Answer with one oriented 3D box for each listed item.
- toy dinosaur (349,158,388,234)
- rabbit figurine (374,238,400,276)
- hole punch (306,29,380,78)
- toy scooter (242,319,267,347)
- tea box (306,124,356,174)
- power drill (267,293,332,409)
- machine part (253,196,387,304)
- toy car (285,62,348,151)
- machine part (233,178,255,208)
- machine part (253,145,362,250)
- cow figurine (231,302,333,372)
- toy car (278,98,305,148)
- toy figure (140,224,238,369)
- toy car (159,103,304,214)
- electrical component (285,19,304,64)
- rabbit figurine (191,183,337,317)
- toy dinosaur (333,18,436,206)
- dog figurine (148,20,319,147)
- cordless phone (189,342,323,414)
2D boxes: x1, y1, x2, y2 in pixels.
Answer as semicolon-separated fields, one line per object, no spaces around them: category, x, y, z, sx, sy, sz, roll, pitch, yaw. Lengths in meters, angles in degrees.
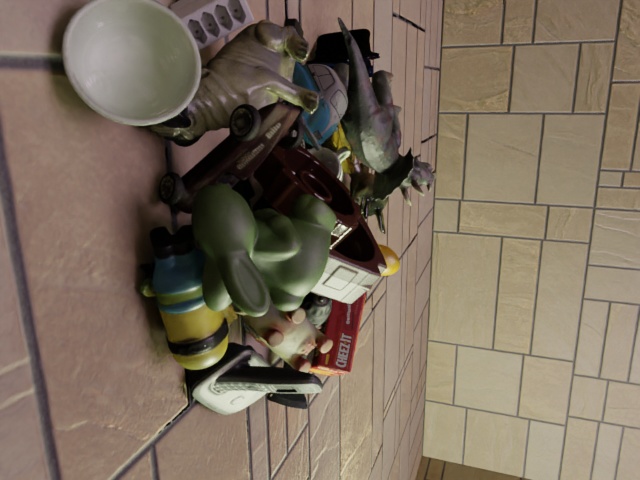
toy dinosaur;0.118;-0.112;1.294;0.471;0.105;0.198;3;84;-73
rabbit figurine;0.094;0.031;1.212;0.162;0.173;0.122;68;36;-60
hole punch;0.050;-0.348;1.069;0.092;0.142;0.116;80;13;-45
toy scooter;-0.088;0.075;0.859;0.135;0.075;0.184;36;60;-64
tea box;0.025;-0.213;1.110;0.169;0.068;0.098;37;59;-66
power drill;-0.036;0.184;0.948;0.232;0.086;0.207;148;-48;-81
machine part;-0.002;-0.003;0.873;0.201;0.087;0.202;22;33;-36
toy car;-0.006;-0.240;0.910;0.109;0.103;0.162;55;16;-59
machine part;-0.111;-0.055;0.760;0.084;0.039;0.139;79;-4;-61
machine part;-0.017;-0.068;0.778;0.056;0.179;0.179;-44;173;22
cow figurine;-0.076;0.100;0.764;0.085;0.127;0.194;-49;136;-12
toy car;-0.078;-0.174;0.823;0.201;0.074;0.056;66;31;-53
toy figure;-0.161;0.073;0.644;0.089;0.082;0.179;-63;153;-52
toy car;-0.101;-0.088;0.621;0.089;0.202;0.053;4;61;-53
electrical component;-0.048;-0.352;0.941;0.094;0.021;0.063;37;60;-66
rabbit figurine;-0.084;0.008;0.618;0.170;0.121;0.159;30;66;-43
toy dinosaur;0.101;-0.206;1.020;0.404;0.131;0.192;41;37;-53
dog figurine;-0.117;-0.197;0.638;0.121;0.190;0.172;-55;-134;48
cordless phone;-0.076;0.200;0.760;0.146;0.184;0.089;64;32;-55
